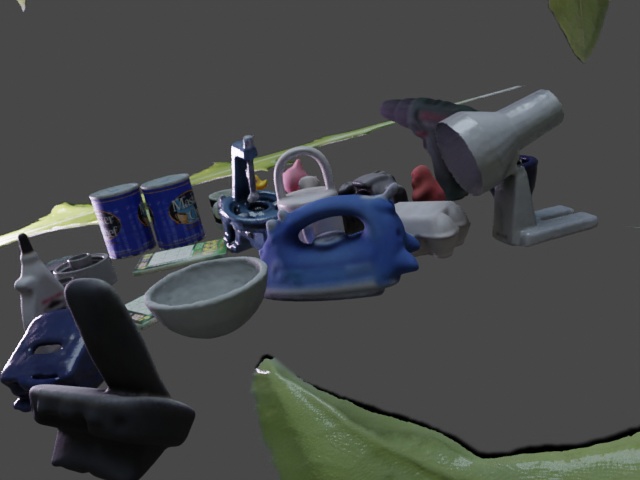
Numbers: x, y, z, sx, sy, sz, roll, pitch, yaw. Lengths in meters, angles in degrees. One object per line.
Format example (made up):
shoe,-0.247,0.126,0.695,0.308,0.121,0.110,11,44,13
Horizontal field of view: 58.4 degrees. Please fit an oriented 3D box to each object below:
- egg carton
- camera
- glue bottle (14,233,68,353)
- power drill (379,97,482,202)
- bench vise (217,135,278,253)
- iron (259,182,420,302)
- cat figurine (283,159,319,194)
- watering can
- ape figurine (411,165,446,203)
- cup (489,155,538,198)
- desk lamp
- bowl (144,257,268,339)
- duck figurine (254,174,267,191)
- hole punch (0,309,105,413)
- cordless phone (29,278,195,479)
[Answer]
egg carton,0.156,-0.017,0.904,0.149,0.069,0.107,0,21,34
camera,0.073,-0.068,1.062,0.137,0.101,0.142,-23,21,-32
glue bottle,-0.390,0.072,0.802,0.037,0.173,0.078,-4,19,24
power drill,0.225,-0.184,1.149,0.228,0.208,0.076,5,24,43
bench vise,-0.143,-0.076,1.028,0.206,0.220,0.122,2,22,37
iron,0.007,0.003,0.816,0.258,0.141,0.119,-8,18,12
cat figurine,-0.038,-0.119,1.266,0.067,0.118,0.127,-23,21,-31
watering can,-0.020,-0.057,0.934,0.101,0.194,0.172,-17,18,-16
ape figurine,0.198,-0.098,1.092,0.075,0.092,0.078,4,24,41
cup,0.315,-0.090,0.985,0.117,0.095,0.092,1,21,35
desk lamp,0.285,-0.102,0.845,0.203,0.214,0.117,-15,18,-9
bowl,-0.144,0.085,0.769,0.167,0.075,0.167,-11,17,4
duck figurine,-0.169,-0.117,1.398,0.104,0.086,0.077,-10,18,5
hole punch,-0.308,0.140,0.675,0.108,0.091,0.101,-6,18,16
cordless phone,-0.207,0.116,0.526,0.147,0.185,0.094,-3,19,24
